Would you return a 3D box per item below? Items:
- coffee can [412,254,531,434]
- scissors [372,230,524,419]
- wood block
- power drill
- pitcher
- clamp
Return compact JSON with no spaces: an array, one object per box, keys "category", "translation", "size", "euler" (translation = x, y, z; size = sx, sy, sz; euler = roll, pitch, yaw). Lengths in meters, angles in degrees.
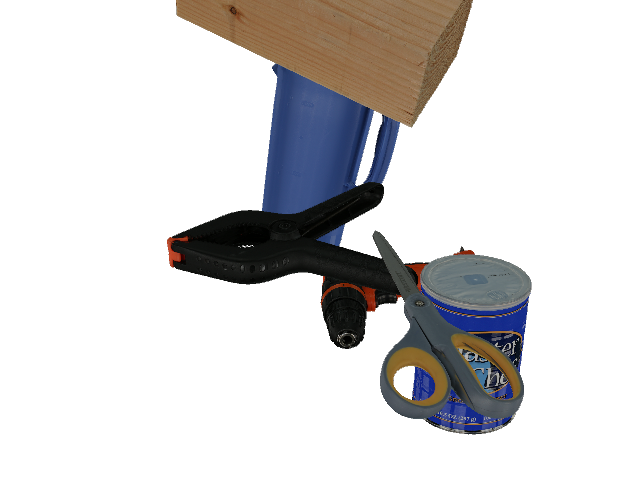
[{"category":"coffee can","translation":[0.142,0.098,1.019],"size":[0.103,0.140,0.103],"euler":[1,25,-1]},{"category":"scissors","translation":[0.053,0.055,0.708],"size":[0.096,0.016,0.202],"euler":[-15,38,-27]},{"category":"wood block","translation":[0.002,-0.183,0.801],"size":[0.206,0.090,0.091],"euler":[27,-30,10]},{"category":"power drill","translation":[0.094,0.063,1.225],"size":[0.187,0.057,0.184],"euler":[-1,28,-1]},{"category":"pitcher","translation":[0.002,-0.104,1.358],"size":[0.144,0.243,0.149],"euler":[4,22,-15]},{"category":"clamp","translation":[-0.026,-0.003,0.933],"size":[0.210,0.036,0.164],"euler":[-1,31,0]}]
